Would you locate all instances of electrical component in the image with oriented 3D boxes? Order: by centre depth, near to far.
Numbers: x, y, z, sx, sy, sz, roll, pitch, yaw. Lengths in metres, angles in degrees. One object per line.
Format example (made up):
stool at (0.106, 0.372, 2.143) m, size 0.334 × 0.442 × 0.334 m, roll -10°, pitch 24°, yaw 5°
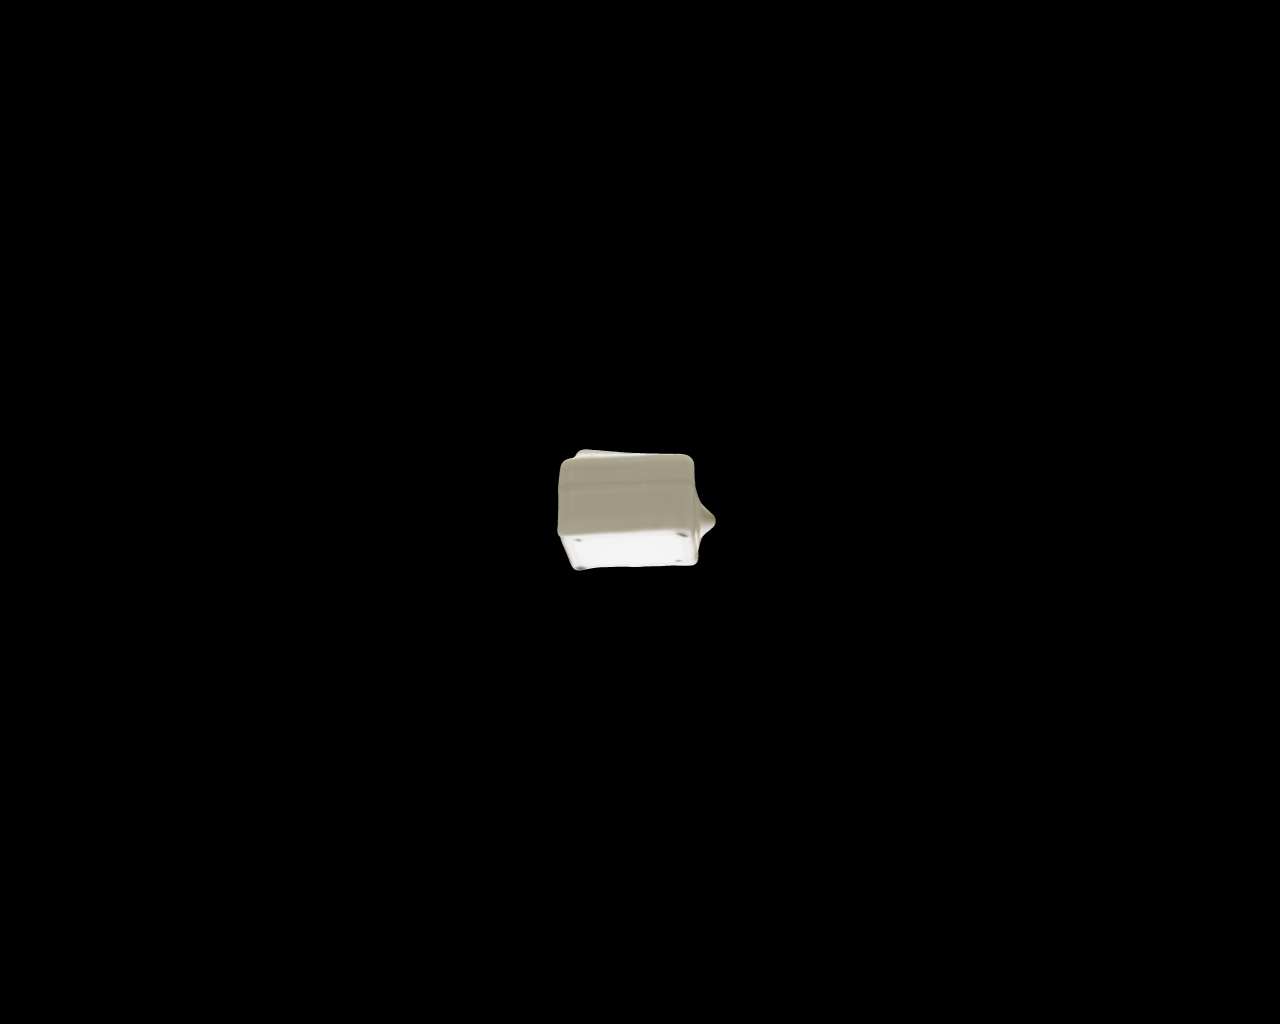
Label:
electrical component at (0.001, -0.003, 0.650) m, size 0.096 × 0.061 × 0.061 m, roll -2°, pitch -24°, yaw 5°
